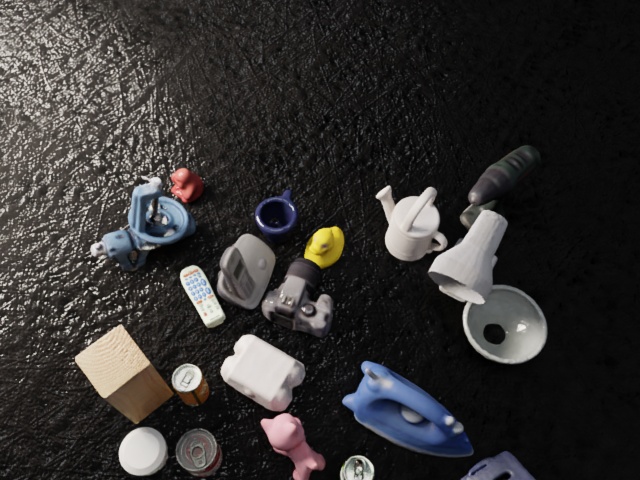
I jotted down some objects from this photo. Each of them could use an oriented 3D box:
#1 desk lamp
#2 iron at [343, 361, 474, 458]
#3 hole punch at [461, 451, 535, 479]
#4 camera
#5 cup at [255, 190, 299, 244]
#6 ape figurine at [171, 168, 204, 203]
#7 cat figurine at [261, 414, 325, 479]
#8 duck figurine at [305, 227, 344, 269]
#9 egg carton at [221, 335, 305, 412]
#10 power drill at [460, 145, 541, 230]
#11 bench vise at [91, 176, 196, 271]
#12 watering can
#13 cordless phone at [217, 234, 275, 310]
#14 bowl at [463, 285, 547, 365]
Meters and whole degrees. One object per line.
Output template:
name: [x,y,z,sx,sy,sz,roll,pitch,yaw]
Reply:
desk lamp: [0.298,0.045,1.149,0.117,0.213,0.203,29,64,12]
iron: [0.177,0.311,1.040,0.258,0.141,0.119,27,63,11]
hole punch: [0.317,0.435,1.009,0.109,0.091,0.101,-27,66,-16]
camera: [-0.032,0.108,1.160,0.143,0.101,0.137,19,62,7]
cup: [-0.088,-0.044,1.242,0.091,0.095,0.118,19,62,7]
ape figurine: [-0.300,-0.128,1.276,0.076,0.092,0.077,-8,62,-7]
cat figurine: [-0.046,0.360,1.013,0.067,0.118,0.127,-37,69,-20]
duck figurine: [0.011,0.004,1.227,0.077,0.086,0.105,36,66,15]
egg carton: [-0.109,0.254,1.094,0.150,0.069,0.107,27,63,11]
power drill: [0.376,-0.099,1.235,0.075,0.208,0.230,42,67,18]
bench vise: [-0.352,-0.026,1.145,0.121,0.220,0.208,38,66,16]
watering can: [0.192,-0.044,1.202,0.172,0.194,0.101,19,62,7]
cordless phone: [-0.150,0.043,1.140,0.094,0.185,0.147,15,62,5]
bowl: [0.365,0.180,1.160,0.167,0.075,0.167,2,62,-3]
